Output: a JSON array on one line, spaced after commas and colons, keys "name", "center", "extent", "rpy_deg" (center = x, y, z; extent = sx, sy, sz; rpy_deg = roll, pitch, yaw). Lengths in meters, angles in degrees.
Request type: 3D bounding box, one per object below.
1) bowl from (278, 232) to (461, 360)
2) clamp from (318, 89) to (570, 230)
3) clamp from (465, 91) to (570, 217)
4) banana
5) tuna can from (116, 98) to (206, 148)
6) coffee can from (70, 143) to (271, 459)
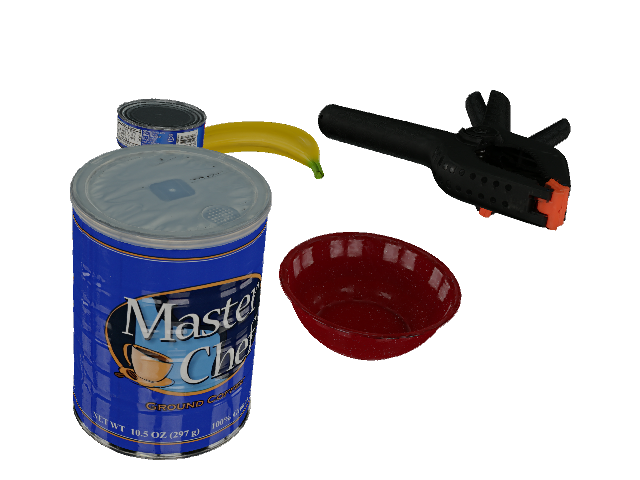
[{"name": "bowl", "center": [0.041, 0.057, 0.949], "extent": [0.162, 0.055, 0.162], "rpy_deg": [5, 32, -4]}, {"name": "clamp", "center": [0.100, -0.062, 0.758], "extent": [0.164, 0.036, 0.210], "rpy_deg": [-6, 27, -17]}, {"name": "clamp", "center": [0.192, -0.098, 1.167], "extent": [0.120, 0.039, 0.171], "rpy_deg": [22, 49, 18]}, {"name": "banana", "center": [-0.083, -0.116, 1.284], "extent": [0.198, 0.037, 0.069], "rpy_deg": [8, 40, 16]}, {"name": "tuna can", "center": [-0.155, -0.109, 1.038], "extent": [0.086, 0.034, 0.086], "rpy_deg": [6, 24, -3]}, {"name": "coffee can", "center": [-0.083, 0.032, 0.581], "extent": [0.102, 0.140, 0.103], "rpy_deg": [5, 30, -3]}]
